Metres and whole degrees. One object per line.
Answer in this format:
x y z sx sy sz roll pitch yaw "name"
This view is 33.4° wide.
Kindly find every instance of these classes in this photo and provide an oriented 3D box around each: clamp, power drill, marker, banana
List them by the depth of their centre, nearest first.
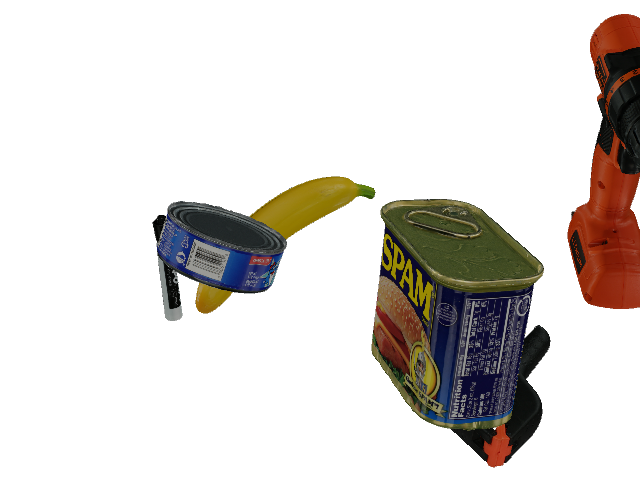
0.221 -0.045 0.760 0.057 0.188 0.184 2 36 4 "power drill"
0.143 0.114 0.854 0.120 0.039 0.171 -5 33 -5 "clamp"
-0.041 -0.003 0.963 0.198 0.069 0.037 -33 42 3 "banana"
-0.161 0.029 1.122 0.020 0.121 0.020 -2 28 1 "marker"

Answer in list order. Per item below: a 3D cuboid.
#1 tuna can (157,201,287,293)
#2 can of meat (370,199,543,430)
-0.069 0.005 0.738 0.086 0.034 0.086 18 14 -5 "tuna can"
0.065 0.036 0.544 0.057 0.084 0.102 -3 24 -17 "can of meat"
